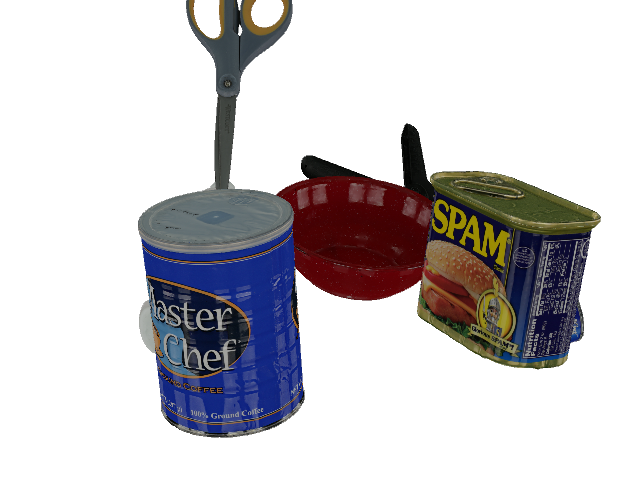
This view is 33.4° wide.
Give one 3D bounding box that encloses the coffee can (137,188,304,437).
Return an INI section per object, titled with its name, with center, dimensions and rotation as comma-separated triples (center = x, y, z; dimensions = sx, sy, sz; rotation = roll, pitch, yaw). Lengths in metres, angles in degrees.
[coffee can]
center = -0.065, 0.047, 0.727
dimensions = 0.103, 0.140, 0.103
rotation = -3, 22, 1

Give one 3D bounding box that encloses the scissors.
[scissors]
center = -0.057, -0.134, 0.858
dimensions = 0.096, 0.202, 0.016
rotation = -13, -19, -6

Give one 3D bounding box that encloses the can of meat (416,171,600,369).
[can of meat]
center = 0.099, 0.015, 0.592
dimensions = 0.057, 0.084, 0.102
rotation = -4, 20, -29

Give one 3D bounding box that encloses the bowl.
[bowl]
center = 0.033, 0.005, 0.918
dimensions = 0.162, 0.055, 0.162
rotation = 6, 29, -4

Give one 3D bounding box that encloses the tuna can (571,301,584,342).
[tuna can]
center = 0.255, 0.075, 1.178
dimensions = 0.033, 0.086, 0.086
rotation = -18, 3, -9

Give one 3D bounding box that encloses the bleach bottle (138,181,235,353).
[bleach bottle]
center = -0.123, 0.015, 1.134
dimensions = 0.102, 0.068, 0.250
rotation = -2, 36, 2

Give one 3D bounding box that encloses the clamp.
[clamp]
center = 0.087, -0.043, 1.160
dimensions = 0.164, 0.210, 0.036
rotation = -15, -37, -29
